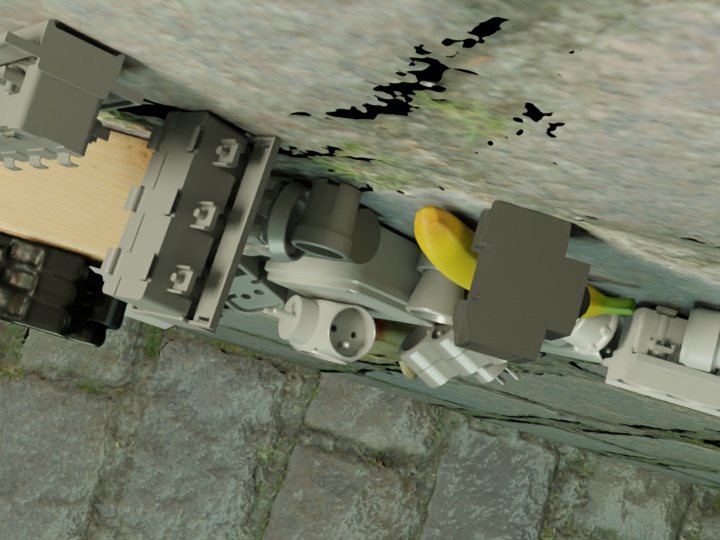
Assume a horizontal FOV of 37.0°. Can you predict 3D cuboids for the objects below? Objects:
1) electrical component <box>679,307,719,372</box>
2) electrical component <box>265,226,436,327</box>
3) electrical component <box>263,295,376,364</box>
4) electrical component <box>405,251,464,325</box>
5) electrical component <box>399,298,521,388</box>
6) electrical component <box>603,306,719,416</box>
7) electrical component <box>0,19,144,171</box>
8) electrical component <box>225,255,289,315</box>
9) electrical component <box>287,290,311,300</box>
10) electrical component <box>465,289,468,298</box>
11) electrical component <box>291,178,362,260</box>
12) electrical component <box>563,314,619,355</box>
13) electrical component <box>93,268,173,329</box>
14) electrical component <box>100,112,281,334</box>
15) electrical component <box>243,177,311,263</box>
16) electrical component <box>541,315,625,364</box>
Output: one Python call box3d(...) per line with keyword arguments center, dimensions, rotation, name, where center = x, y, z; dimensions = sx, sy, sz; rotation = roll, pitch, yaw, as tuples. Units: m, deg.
box3d(center=(0.261, 0.053, 0.767), dimensions=(0.055, 0.045, 0.045), rotation=(13, 171, 19), name="electrical component")
box3d(center=(0.000, 0.000, 0.863), dimensions=(0.109, 0.056, 0.109), rotation=(7, 167, 45), name="electrical component")
box3d(center=(-0.039, 0.044, 0.867), dimensions=(0.079, 0.044, 0.077), rotation=(20, 170, -27), name="electrical component")
box3d(center=(0.063, 0.010, 0.815), dimensions=(0.045, 0.055, 0.045), rotation=(15, 171, 3), name="electrical component")
box3d(center=(0.097, 0.065, 0.858), dimensions=(0.074, 0.052, 0.138), rotation=(44, 146, -11), name="electrical component")
box3d(center=(0.261, 0.073, 0.830), dimensions=(0.121, 0.063, 0.078), rotation=(17, 171, -3), name="electrical component")
box3d(center=(-0.187, -0.094, 0.599), dimensions=(0.079, 0.063, 0.121), rotation=(23, 169, -37), name="electrical component")
box3d(center=(-0.100, -0.012, 0.903), dimensions=(0.054, 0.059, 0.095), rotation=(-11, 144, 30), name="electrical component")
box3d(center=(-0.125, -0.011, 1.004), dimensions=(0.105, 0.060, 0.186), rotation=(7, 167, 46), name="electrical component")
box3d(center=(0.097, 0.030, 0.915), dimensions=(0.045, 0.045, 0.055), rotation=(22, 169, -34), name="electrical component")
box3d(center=(-0.021, -0.034, 0.725), dimensions=(0.040, 0.046, 0.040), rotation=(16, 171, 3), name="electrical component")
box3d(center=(0.164, 0.033, 0.826), dimensions=(0.062, 0.048, 0.048), rotation=(29, 167, -19), name="electrical component")
box3d(center=(-0.230, -0.010, 1.065), dimensions=(0.105, 0.060, 0.186), rotation=(-24, 147, 34), name="electrical component")
box3d(center=(-0.104, -0.031, 0.653), dimensions=(0.079, 0.121, 0.063), rotation=(8, 165, 42), name="electrical component")
box3d(center=(-0.066, -0.037, 0.751), dimensions=(0.057, 0.058, 0.078), rotation=(14, 166, 21), name="electrical component")
box3d(center=(0.169, 0.046, 0.890), dimensions=(0.079, 0.043, 0.077), rotation=(26, 169, -40), name="electrical component")
